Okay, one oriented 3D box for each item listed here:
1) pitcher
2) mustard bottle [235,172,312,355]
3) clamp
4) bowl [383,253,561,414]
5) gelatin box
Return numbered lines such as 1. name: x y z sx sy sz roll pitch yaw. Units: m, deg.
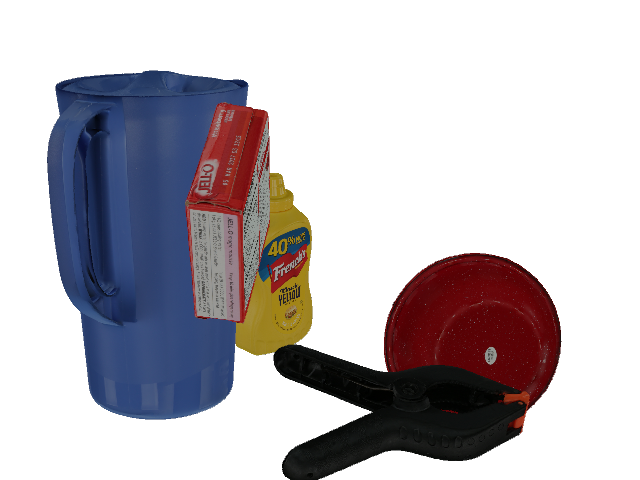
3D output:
1. pitcher: -0.123 0.003 0.765 0.149 0.243 0.145 -5 16 -20
2. mustard bottle: -0.050 0.020 1.135 0.058 0.192 0.096 22 31 40
3. clamp: 0.049 0.115 0.684 0.171 0.039 0.120 4 37 2
4. bowl: 0.139 0.094 0.924 0.162 0.162 0.055 0 6 -6
5. gelatin box: -0.046 -0.013 0.546 0.030 0.073 0.089 7 -42 5
